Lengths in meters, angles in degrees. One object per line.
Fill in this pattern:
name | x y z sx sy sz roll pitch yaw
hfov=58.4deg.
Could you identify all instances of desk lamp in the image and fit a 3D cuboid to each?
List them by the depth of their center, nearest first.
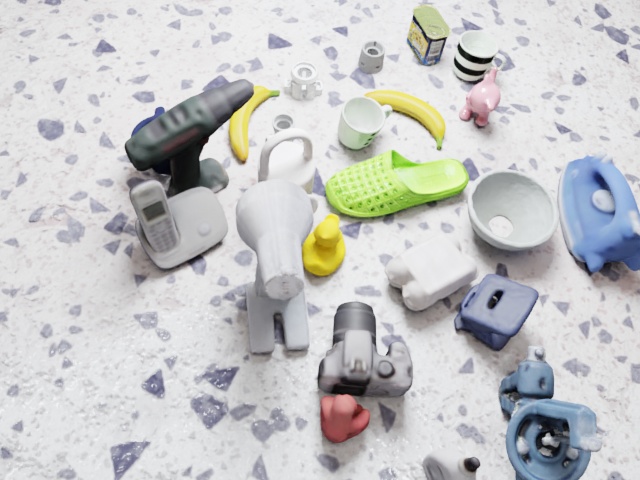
desk lamp | -0.063 0.043 0.880 0.118 0.213 0.203 -5 62 -8

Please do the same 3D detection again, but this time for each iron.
iron | 0.516 -0.075 1.042 0.118 0.141 0.258 -2 61 -6

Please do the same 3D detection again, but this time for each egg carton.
egg carton | 0.191 0.053 0.982 0.150 0.069 0.107 -27 67 -19

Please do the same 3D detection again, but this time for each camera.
camera | 0.071 0.166 0.889 0.143 0.101 0.137 4 61 -3

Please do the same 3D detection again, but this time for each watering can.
watering can | -0.052 -0.114 0.979 0.172 0.194 0.101 41 65 17

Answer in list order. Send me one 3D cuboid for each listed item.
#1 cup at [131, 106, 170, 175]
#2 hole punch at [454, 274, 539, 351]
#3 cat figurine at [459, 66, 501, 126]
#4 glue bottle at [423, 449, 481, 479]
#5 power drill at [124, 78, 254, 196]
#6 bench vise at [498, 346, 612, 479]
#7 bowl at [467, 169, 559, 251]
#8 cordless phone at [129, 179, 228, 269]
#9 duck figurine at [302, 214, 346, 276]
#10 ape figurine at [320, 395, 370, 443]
cup | -0.289 -0.175 1.047 0.092 0.095 0.117 -3 61 -7
hole punch | 0.289 0.113 0.946 0.101 0.091 0.109 35 64 13
cat figurine | 0.335 -0.296 1.161 0.067 0.118 0.128 24 62 8
glue bottle | 0.186 0.316 0.776 0.037 0.173 0.078 -15 63 -13
power drill | -0.212 -0.162 0.982 0.230 0.208 0.075 -30 68 -20
bench vise | 0.311 0.245 0.801 0.121 0.220 0.207 -10 62 -10
bowl | 0.341 -0.043 1.046 0.167 0.075 0.167 2 61 -4
cordless phone | -0.230 -0.046 0.929 0.148 0.185 0.094 -33 68 -21
duck figurine | 0.009 0.004 0.982 0.077 0.086 0.104 18 61 5
ape figurine | 0.034 0.255 0.842 0.077 0.092 0.076 38 64 15
